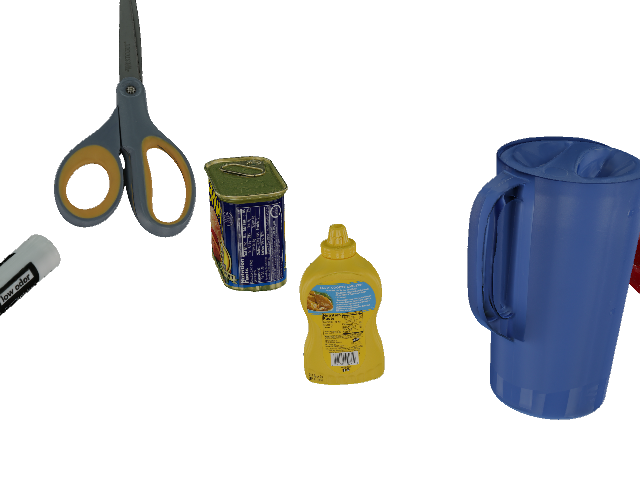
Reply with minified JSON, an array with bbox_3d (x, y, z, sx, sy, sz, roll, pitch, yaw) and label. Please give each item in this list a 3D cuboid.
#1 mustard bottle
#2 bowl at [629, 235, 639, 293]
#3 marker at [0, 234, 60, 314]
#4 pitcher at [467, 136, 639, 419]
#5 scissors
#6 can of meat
[{"bbox_3d":[0.024,0.073,1.249,0.096,0.192,0.058,-3,21,0],"label":"mustard bottle"},{"bbox_3d":[0.388,0.028,1.157,0.162,0.055,0.162,0,26,0],"label":"bowl"},{"bbox_3d":[-0.162,0.039,0.473,0.020,0.020,0.121,0,35,39],"label":"marker"},{"bbox_3d":[0.207,0.036,0.960,0.149,0.243,0.145,6,22,10],"label":"pitcher"},{"bbox_3d":[-0.141,-0.085,0.697,0.096,0.202,0.016,-16,-25,-17],"label":"scissors"},{"bbox_3d":[-0.061,-0.014,0.875,0.057,0.084,0.102,-6,22,-12],"label":"can of meat"}]
